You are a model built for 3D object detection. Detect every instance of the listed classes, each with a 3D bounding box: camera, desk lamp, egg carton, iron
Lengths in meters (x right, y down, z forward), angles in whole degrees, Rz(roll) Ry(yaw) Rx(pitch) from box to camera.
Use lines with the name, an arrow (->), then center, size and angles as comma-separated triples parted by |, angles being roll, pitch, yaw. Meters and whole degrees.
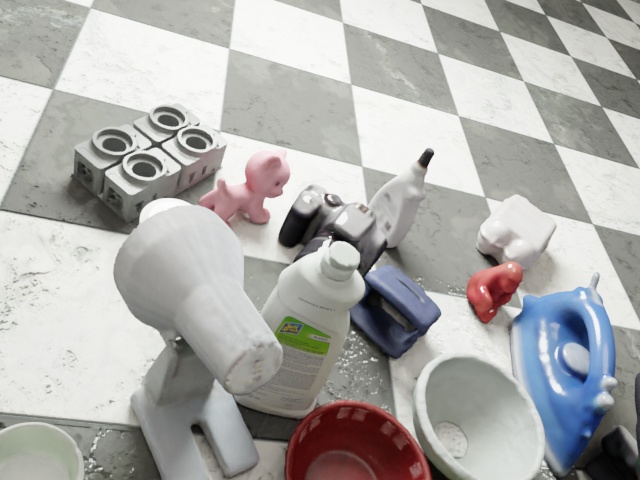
camera -> 0.007, 0.003, 0.774 | 0.143, 0.100, 0.137 | 35, 45, 7
desk lamp -> -0.112, 0.103, 0.545 | 0.118, 0.213, 0.203 | -14, 58, -35
egg carton -> 0.332, -0.011, 0.969 | 0.107, 0.069, 0.151 | 40, 45, 12
iron -> 0.344, 0.167, 0.763 | 0.119, 0.141, 0.258 | 20, 45, -8

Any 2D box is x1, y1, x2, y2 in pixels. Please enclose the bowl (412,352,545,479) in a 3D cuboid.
bowl -> 0.174, 0.222, 0.677 | 0.168, 0.074, 0.167 | 14, 46, -15

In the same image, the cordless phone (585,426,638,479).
cordless phone -> 0.427, 0.273, 0.677 | 0.094, 0.185, 0.147 | -16, 59, -35

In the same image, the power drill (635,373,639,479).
power drill -> 0.333, 0.281, 0.607 | 0.076, 0.208, 0.229 | 9, 48, -19

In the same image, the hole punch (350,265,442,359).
hole punch -> 0.104, 0.081, 0.758 | 0.108, 0.091, 0.101 | 42, 46, 14

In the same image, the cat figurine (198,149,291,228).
cat figurine -> -0.093, -0.079, 0.786 | 0.128, 0.117, 0.067 | -20, 61, -37

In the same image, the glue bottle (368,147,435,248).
glue bottle -> 0.124, -0.068, 0.844 | 0.037, 0.173, 0.078 | -8, 55, -31

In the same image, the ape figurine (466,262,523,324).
ape figurine -> 0.264, 0.068, 0.848 | 0.078, 0.092, 0.076 | 2, 50, -24
